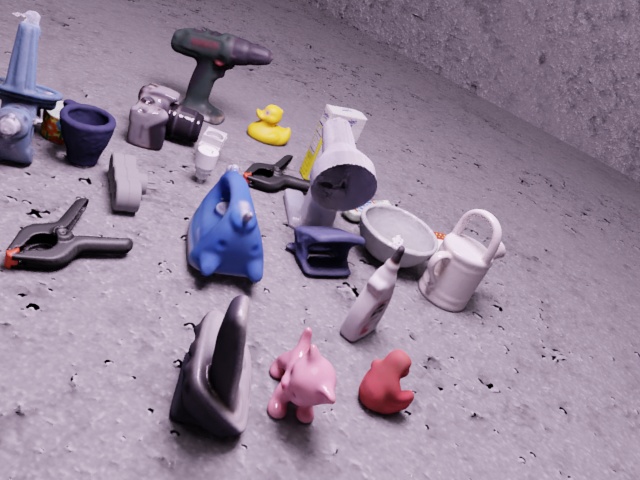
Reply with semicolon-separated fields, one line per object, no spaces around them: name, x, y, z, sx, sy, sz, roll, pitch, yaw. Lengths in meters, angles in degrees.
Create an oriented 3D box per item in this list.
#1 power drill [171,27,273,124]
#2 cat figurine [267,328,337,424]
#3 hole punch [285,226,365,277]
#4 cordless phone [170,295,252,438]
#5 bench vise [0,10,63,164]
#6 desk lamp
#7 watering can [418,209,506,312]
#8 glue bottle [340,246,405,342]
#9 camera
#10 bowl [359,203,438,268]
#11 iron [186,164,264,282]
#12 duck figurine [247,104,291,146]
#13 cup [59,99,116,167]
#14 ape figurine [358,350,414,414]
power drill;-0.241;-0.383;1.329;0.229;0.208;0.075;22;30;-3
cat figurine;-0.018;0.167;0.722;0.067;0.117;0.127;15;32;-14
hole punch;0.009;0.004;1.021;0.109;0.091;0.101;3;37;-32
cordless phone;-0.104;0.121;0.667;0.094;0.185;0.147;15;32;-15
bench vise;-0.478;-0.248;0.941;0.122;0.219;0.206;-2;40;-37
desk lamp;0.014;-0.110;1.080;0.118;0.213;0.203;11;33;-21
watering can;0.273;0.028;1.068;0.100;0.194;0.173;37;33;21
glue bottle;0.090;0.078;0.881;0.037;0.173;0.078;37;33;21
camera;-0.313;-0.253;1.183;0.137;0.101;0.143;17;31;-13
bowl;0.145;0.003;1.134;0.168;0.074;0.167;18;31;-11
iron;-0.149;-0.049;0.942;0.119;0.141;0.257;9;34;-24
duck figurine;-0.115;-0.282;1.382;0.105;0.086;0.077;14;32;-17
cup;-0.421;-0.185;1.007;0.117;0.095;0.092;39;33;23
ape figurine;0.097;0.190;0.792;0.076;0.092;0.077;4;36;-30
